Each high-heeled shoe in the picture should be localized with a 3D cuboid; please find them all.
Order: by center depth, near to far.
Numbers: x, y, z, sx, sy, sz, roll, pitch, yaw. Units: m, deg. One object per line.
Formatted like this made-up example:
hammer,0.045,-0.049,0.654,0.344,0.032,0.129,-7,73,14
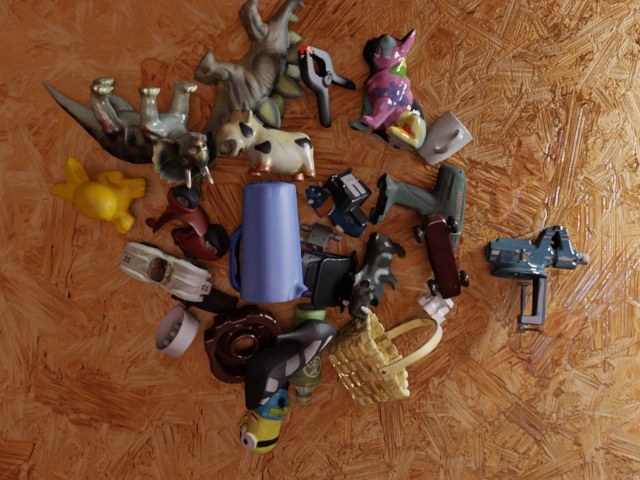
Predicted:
high-heeled shoe,-0.065,0.263,1.137,0.145,0.086,0.248,2,128,-37

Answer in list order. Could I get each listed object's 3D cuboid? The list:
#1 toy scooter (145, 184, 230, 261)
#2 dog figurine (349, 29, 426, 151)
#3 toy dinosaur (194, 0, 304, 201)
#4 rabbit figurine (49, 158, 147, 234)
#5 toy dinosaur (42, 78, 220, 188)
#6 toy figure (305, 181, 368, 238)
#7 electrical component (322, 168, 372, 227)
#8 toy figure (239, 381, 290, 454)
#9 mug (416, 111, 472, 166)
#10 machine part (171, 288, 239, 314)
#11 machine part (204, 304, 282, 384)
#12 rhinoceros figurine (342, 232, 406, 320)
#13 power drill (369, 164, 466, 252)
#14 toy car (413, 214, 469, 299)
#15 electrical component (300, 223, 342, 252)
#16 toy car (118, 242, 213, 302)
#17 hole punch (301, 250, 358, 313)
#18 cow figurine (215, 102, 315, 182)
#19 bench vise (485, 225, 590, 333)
toy scooter,-0.278,-0.023,1.102,0.135,0.075,0.183,-19,120,18
dog figurine,0.161,-0.314,1.107,0.191,0.108,0.219,22,93,-10
toy dinosaur,-0.149,-0.301,1.067,0.198,0.105,0.471,36,99,-16
rabbit figurine,-0.420,-0.089,1.026,0.162,0.173,0.122,33,97,-16
toy dinosaur,-0.351,-0.206,1.031,0.405,0.131,0.192,11,114,23
toy figure,0.030,-0.062,1.153,0.154,0.064,0.058,35,128,-8
electrical component,0.068,-0.087,1.124,0.075,0.047,0.119,-22,71,-42
toy figure,-0.116,0.389,1.195,0.089,0.082,0.180,23,92,-13
mug,0.261,-0.206,1.142,0.107,0.110,0.080,-41,113,16
machine part,-0.242,0.121,1.155,0.139,0.039,0.084,27,89,-10
machine part,-0.163,0.222,1.153,0.179,0.056,0.179,-7,116,-15
rhinoceros figurine,0.114,0.079,1.155,0.112,0.073,0.190,18,91,-51
power drill,0.217,-0.056,1.169,0.207,0.086,0.231,9,106,-5
toy car,0.261,0.036,1.153,0.089,0.053,0.201,-19,115,2
electrical component,-0.002,-0.003,1.152,0.094,0.021,0.063,17,54,10
toy car,-0.316,0.064,1.107,0.202,0.056,0.073,22,97,7
hole punch,0.011,0.083,1.169,0.115,0.092,0.142,5,97,-40
cow figurine,-0.104,-0.184,1.024,0.195,0.085,0.127,6,79,-27
bench vise,0.481,0.089,1.200,0.224,0.129,0.240,7,81,-2
